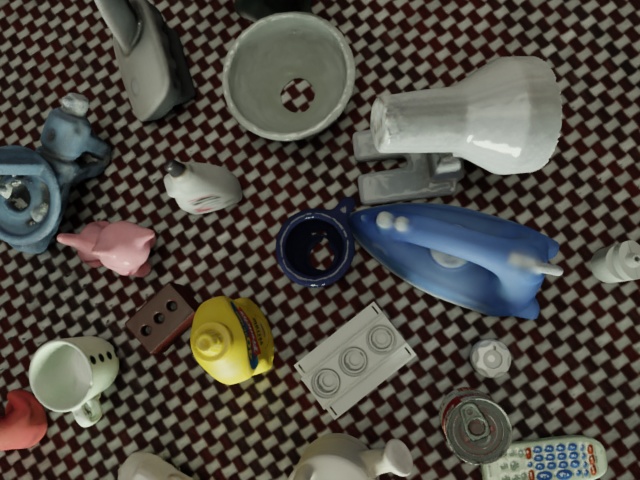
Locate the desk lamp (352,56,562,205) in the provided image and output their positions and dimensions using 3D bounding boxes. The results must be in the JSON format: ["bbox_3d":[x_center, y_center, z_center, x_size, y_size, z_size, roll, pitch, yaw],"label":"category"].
[{"bbox_3d":[0.135,-0.111,0.631,0.203,0.213,0.118,-9,82,6],"label":"desk lamp"}]

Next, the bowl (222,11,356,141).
[{"bbox_3d":[-0.036,-0.198,0.732,0.167,0.075,0.167,-1,83,6],"label":"bowl"}]

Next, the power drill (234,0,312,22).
[{"bbox_3d":[-0.081,-0.340,0.688,0.229,0.208,0.076,30,87,9],"label":"power drill"}]

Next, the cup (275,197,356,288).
[{"bbox_3d":[0.006,0.002,0.692,0.091,0.095,0.118,35,88,10],"label":"cup"}]

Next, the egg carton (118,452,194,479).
[{"bbox_3d":[-0.186,0.329,0.685,0.150,0.069,0.107,27,87,9],"label":"egg carton"}]

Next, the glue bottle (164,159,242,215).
[{"bbox_3d":[-0.148,-0.067,0.679,0.078,0.173,0.037,-20,81,4],"label":"glue bottle"}]

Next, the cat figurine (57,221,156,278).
[{"bbox_3d":[-0.259,0.007,0.710,0.127,0.118,0.067,9,84,8],"label":"cat figurine"}]

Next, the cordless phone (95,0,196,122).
[{"bbox_3d":[-0.235,-0.242,0.704,0.094,0.185,0.147,-23,81,3],"label":"cordless phone"}]

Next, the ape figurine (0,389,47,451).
[{"bbox_3d":[-0.391,0.230,0.710,0.078,0.092,0.076,-44,80,0],"label":"ape figurine"}]

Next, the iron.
[{"bbox_3d":[0.142,0.005,0.652,0.258,0.141,0.119,17,85,8],"label":"iron"}]

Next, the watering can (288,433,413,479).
[{"bbox_3d":[0.016,0.269,0.607,0.101,0.194,0.173,34,88,10],"label":"watering can"}]

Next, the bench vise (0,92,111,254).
[{"bbox_3d":[-0.362,-0.092,0.682,0.121,0.220,0.207,11,84,8],"label":"bench vise"}]
